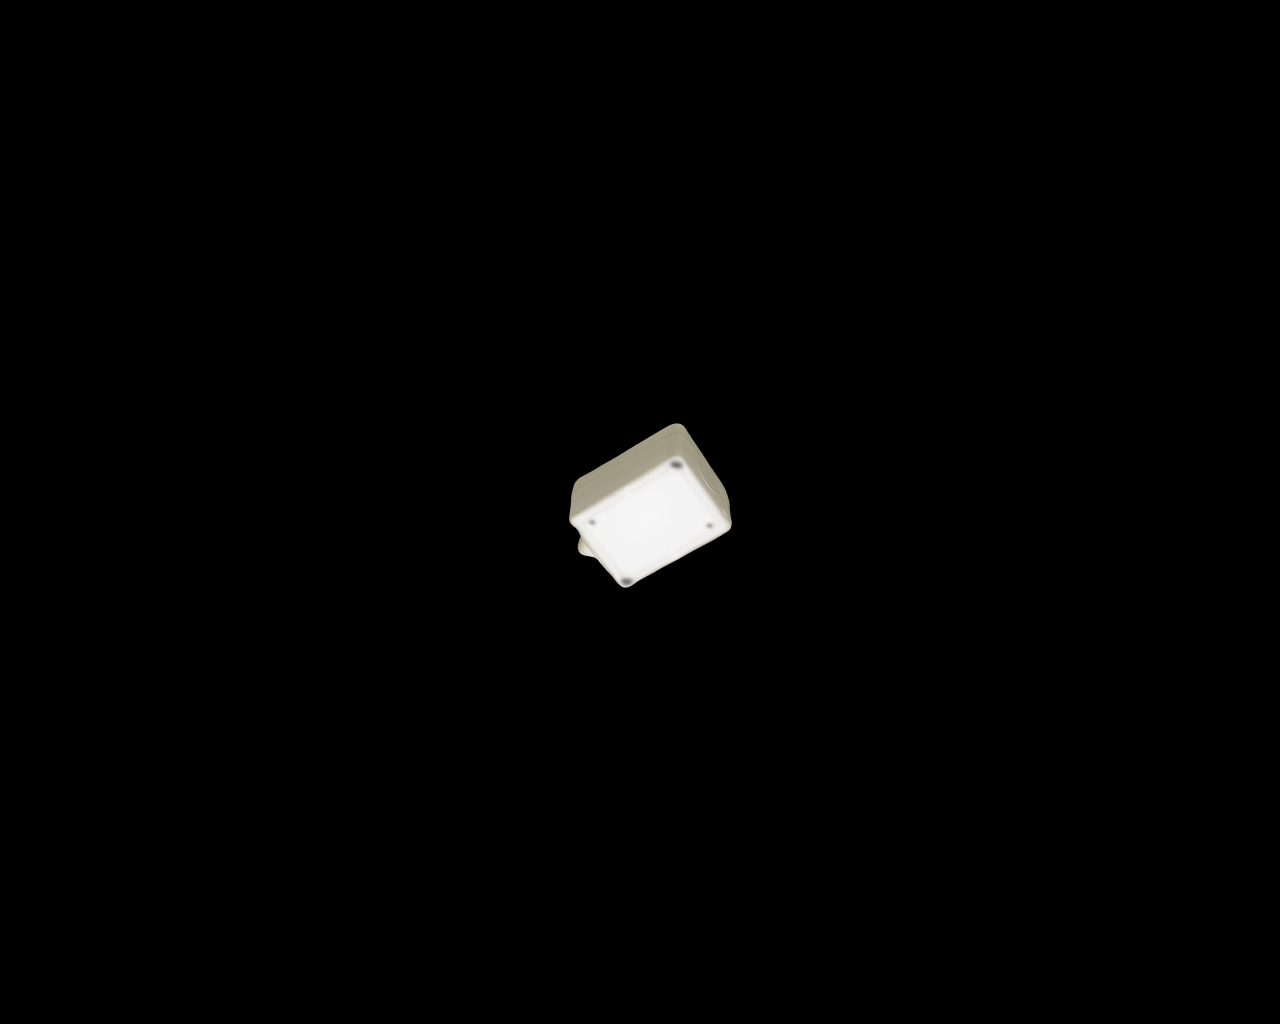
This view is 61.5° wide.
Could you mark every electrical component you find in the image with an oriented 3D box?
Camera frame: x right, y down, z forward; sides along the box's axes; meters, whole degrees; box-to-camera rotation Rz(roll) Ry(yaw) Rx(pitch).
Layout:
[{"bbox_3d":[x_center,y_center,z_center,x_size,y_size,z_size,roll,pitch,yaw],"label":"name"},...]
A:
[{"bbox_3d":[0.001,-0.003,0.650,0.096,0.061,0.061,-30,23,14],"label":"electrical component"}]
